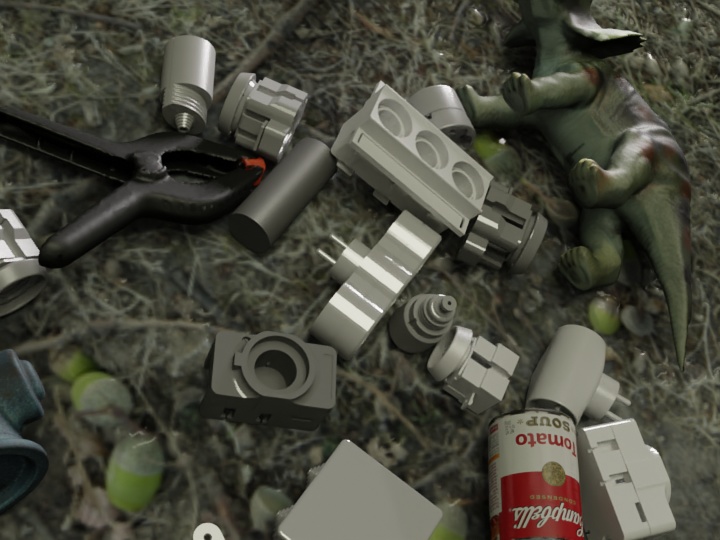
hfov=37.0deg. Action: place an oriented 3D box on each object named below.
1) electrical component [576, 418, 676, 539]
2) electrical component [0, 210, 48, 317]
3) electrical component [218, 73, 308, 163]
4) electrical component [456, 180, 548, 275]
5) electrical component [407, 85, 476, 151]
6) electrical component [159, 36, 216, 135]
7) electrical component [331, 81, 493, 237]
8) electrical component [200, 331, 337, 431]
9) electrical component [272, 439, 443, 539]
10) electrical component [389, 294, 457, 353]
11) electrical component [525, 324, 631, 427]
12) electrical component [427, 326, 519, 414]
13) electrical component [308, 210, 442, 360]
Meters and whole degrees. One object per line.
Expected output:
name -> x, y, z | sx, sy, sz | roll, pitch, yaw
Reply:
electrical component -> 0.200, 0.166, 0.831 | 0.056, 0.050, 0.089 | -7, 65, -22
electrical component -> -0.257, -0.004, 0.756 | 0.057, 0.058, 0.078 | 53, 20, 11
electrical component -> -0.082, -0.128, 0.890 | 0.057, 0.058, 0.078 | 23, 34, -2
electrical component -> 0.122, -0.031, 0.910 | 0.057, 0.058, 0.078 | 26, 57, -1
electrical component -> 0.069, -0.129, 0.948 | 0.055, 0.055, 0.047 | -7, 61, -23
electrical component -> -0.143, -0.149, 0.890 | 0.043, 0.043, 0.081 | 8, 60, -15
electrical component -> 0.042, -0.086, 0.889 | 0.121, 0.063, 0.078 | 38, 48, -18
electrical component -> -0.066, 0.080, 0.782 | 0.089, 0.055, 0.050 | 9, 59, -14
electrical component -> -0.005, 0.182, 0.747 | 0.100, 0.048, 0.099 | 37, 53, 4
electrical component -> 0.053, 0.038, 0.836 | 0.040, 0.078, 0.040 | 8, 68, -20
electrical component -> 0.181, 0.096, 0.867 | 0.079, 0.044, 0.077 | 31, 57, -1
electrical component -> 0.087, 0.076, 0.845 | 0.055, 0.048, 0.066 | 34, 56, -8
electrical component -> 0.000, 0.000, 0.852 | 0.074, 0.052, 0.138 | 37, 57, 3
